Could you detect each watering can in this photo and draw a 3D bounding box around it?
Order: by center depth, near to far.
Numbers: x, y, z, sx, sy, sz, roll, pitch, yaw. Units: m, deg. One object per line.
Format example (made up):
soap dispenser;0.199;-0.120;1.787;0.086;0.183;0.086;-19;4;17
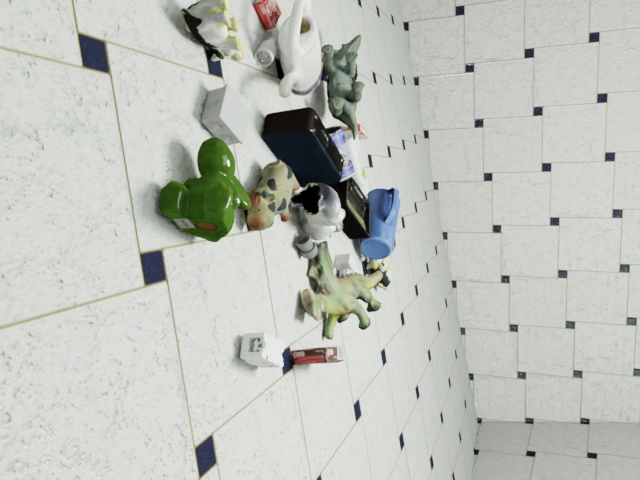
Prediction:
watering can;-0.057;-0.446;1.290;0.220;0.104;0.354;80;17;-65

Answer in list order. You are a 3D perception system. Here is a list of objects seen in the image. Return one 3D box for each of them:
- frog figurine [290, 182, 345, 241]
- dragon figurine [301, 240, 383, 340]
frog figurine;0.004;-0.066;1.312;0.156;0.137;0.125;53;53;-47
dragon figurine;0.058;0.110;1.407;0.240;0.121;0.418;64;32;-17
